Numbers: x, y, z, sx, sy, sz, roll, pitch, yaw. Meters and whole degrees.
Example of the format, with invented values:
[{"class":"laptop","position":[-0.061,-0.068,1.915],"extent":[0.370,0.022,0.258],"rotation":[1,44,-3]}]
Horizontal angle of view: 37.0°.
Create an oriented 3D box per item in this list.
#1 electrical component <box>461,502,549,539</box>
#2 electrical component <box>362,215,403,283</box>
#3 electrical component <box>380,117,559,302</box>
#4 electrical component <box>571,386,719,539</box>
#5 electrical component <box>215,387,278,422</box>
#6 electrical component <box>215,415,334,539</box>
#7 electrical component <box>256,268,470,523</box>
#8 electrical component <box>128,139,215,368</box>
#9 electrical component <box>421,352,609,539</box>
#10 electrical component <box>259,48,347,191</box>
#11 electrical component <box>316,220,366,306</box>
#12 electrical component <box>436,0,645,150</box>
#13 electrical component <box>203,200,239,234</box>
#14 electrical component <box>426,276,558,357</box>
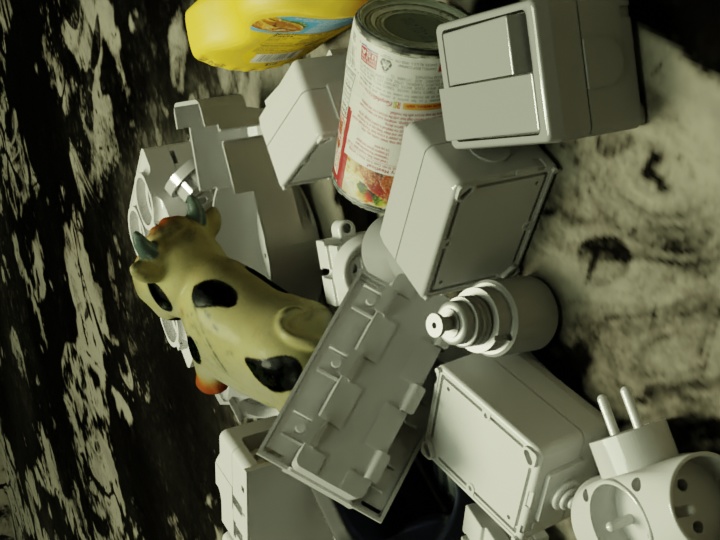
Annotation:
[{"class":"electrical component","position":[0.086,0.164,0.609],"extent":[0.055,0.048,0.066],"rotation":[-126,33,-52]},{"class":"electrical component","position":[0.033,-0.010,0.637],"extent":[0.055,0.045,0.045],"rotation":[13,113,62]},{"class":"electrical component","position":[0.052,-0.032,0.569],"extent":[0.061,0.062,0.096],"rotation":[57,147,36]},{"class":"electrical component","position":[0.129,0.093,0.491],"extent":[0.077,0.044,0.079],"rotation":[-39,66,62]},{"class":"electrical component","position":[-0.077,0.086,0.872],"extent":[0.042,0.081,0.063],"rotation":[79,-168,-56]},{"class":"electrical component","position":[-0.050,0.197,0.828],"extent":[0.060,0.105,0.186],"rotation":[42,138,50]},{"class":"electrical component","position":[0.008,0.066,0.596],"extent":[0.079,0.121,0.063],"rotation":[29,164,0]},{"class":"electrical component","position":[-0.163,-0.015,1.012],"extent":[0.186,0.060,0.105],"rotation":[65,152,23]},{"class":"electrical component","position":[0.087,0.090,0.562],"extent":[0.096,0.061,0.061],"rotation":[40,134,42]},{"class":"electrical component","position":[-0.018,-0.100,0.678],"extent":[0.096,0.062,0.061],"rotation":[-43,63,61]},{"class":"electrical component","position":[0.000,0.000,0.708],"extent":[0.055,0.048,0.066],"rotation":[-169,68,-70]},{"class":"electrical component","position":[0.074,-0.090,0.497],"extent":[0.096,0.061,0.061],"rotation":[7,108,63]},{"class":"electrical component","position":[-0.114,-0.029,0.926],"extent":[0.066,0.048,0.055],"rotation":[44,147,48]},{"class":"electrical component","position":[0.067,0.025,0.554],"extent":[0.040,0.078,0.040],"rotation":[7,99,51]}]
